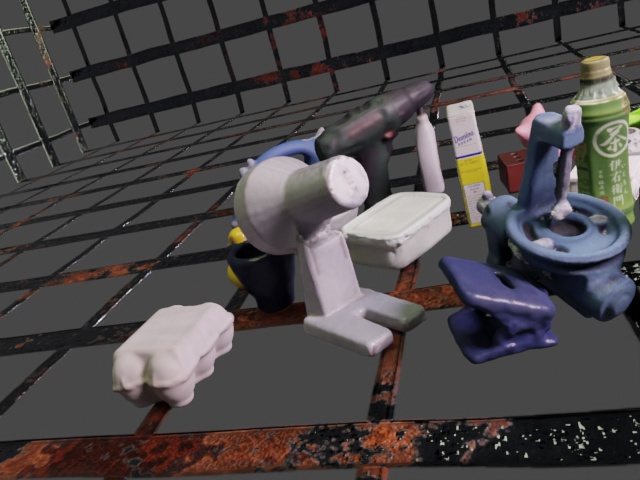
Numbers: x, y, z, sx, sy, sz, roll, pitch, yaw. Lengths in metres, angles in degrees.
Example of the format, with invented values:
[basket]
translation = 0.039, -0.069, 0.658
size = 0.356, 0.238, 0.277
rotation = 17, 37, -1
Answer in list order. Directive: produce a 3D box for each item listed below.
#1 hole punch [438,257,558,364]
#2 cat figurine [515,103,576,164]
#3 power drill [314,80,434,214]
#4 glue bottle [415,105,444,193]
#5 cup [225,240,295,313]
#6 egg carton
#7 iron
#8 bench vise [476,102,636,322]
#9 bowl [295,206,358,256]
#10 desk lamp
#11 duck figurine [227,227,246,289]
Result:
[hole punch]
translation = 0.181, 0.059, 0.588
size = 0.101, 0.091, 0.108
rotation = -15, 21, 1
[cat figurine]
translation = 0.409, -0.187, 1.018
size = 0.127, 0.118, 0.067
rotation = -12, 21, 8
[power drill]
translation = 0.110, -0.147, 0.992
size = 0.230, 0.209, 0.075
rotation = -21, 22, -14
[glue bottle]
translation = 0.196, -0.174, 1.052
size = 0.037, 0.173, 0.078
rotation = -9, 22, 15
[cup]
translation = -0.081, 0.049, 0.787
size = 0.117, 0.095, 0.092
rotation = 5, 28, 41
[egg carton]
translation = -0.170, 0.131, 0.675
size = 0.107, 0.069, 0.150
rotation = -7, 22, 21
[iron]
translation = -0.079, -0.130, 1.174
size = 0.259, 0.142, 0.118
rotation = -22, 22, -17
[bench vise]
translation = 0.227, -0.035, 0.613
size = 0.122, 0.220, 0.206
rotation = -29, 25, -31
[bowl]
translation = -0.011, -0.019, 0.940
size = 0.167, 0.075, 0.167
rotation = -13, 21, 5
[desk lamp]
translation = 0.006, 0.002, 0.678
size = 0.118, 0.214, 0.202
rotation = -30, 25, -33
[duck figurine]
translation = -0.116, 0.018, 0.901
size = 0.077, 0.086, 0.104
rotation = -15, 21, 1
